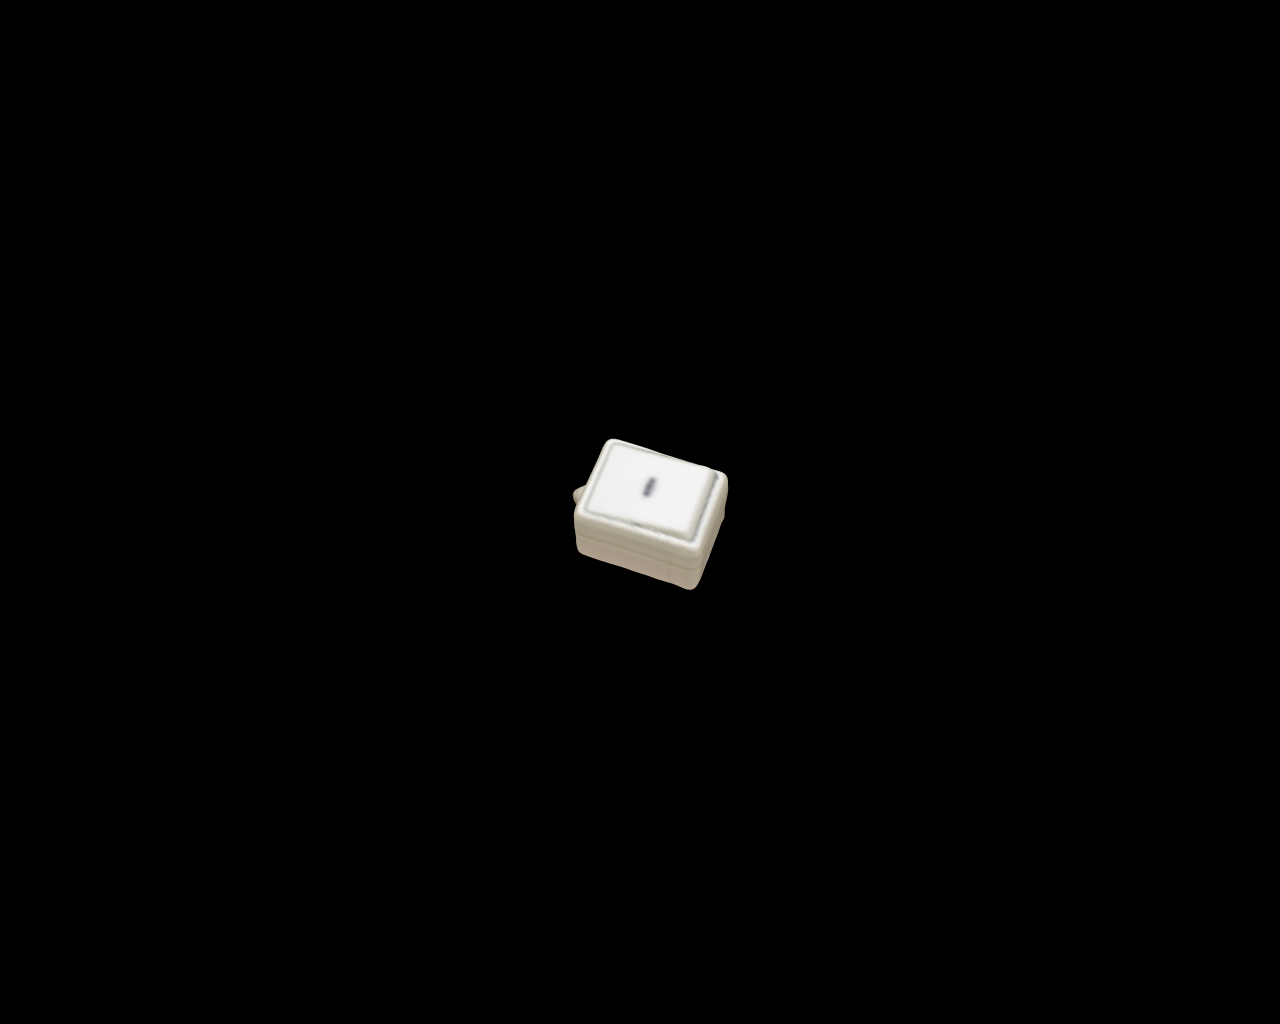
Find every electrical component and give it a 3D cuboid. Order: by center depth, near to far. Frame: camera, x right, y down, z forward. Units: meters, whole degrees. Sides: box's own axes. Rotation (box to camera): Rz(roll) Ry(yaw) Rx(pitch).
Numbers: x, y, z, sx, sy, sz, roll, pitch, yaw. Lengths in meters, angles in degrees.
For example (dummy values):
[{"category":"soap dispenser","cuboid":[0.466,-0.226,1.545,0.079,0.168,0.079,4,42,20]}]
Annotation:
[{"category":"electrical component","cuboid":[0.001,-0.003,0.650,0.096,0.062,0.061,18,-28,10]}]
